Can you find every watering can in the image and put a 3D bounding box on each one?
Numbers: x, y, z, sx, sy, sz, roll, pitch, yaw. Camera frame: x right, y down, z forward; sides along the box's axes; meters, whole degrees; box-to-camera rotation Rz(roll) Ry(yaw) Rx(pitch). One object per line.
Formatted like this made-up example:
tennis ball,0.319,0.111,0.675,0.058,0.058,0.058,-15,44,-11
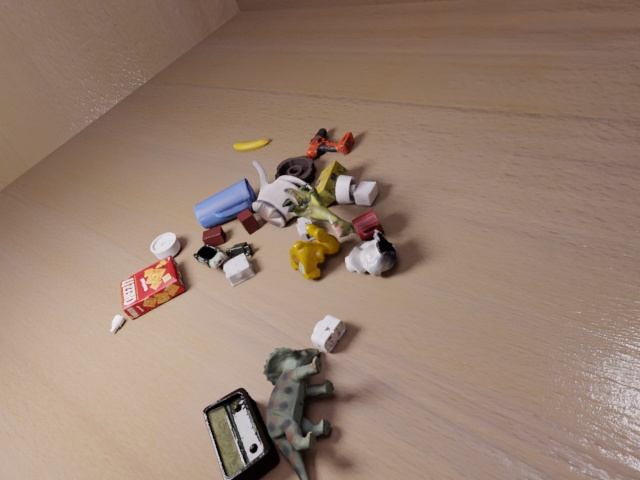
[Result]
watering can,-0.177,-0.178,1.998,0.350,0.101,0.228,29,58,21

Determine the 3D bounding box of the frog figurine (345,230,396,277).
frog figurine,0.160,0.063,1.634,0.157,0.122,0.140,-47,41,29

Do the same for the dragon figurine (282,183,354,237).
dragon figurine,0.005,-0.089,1.771,0.122,0.241,0.415,-54,19,5
